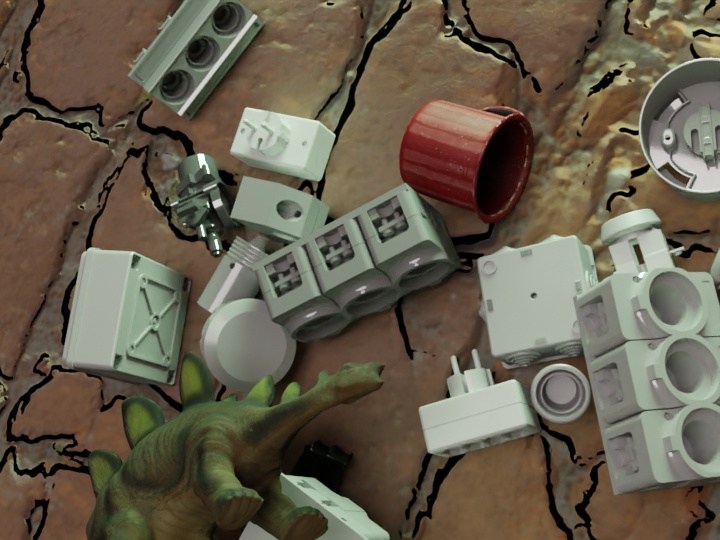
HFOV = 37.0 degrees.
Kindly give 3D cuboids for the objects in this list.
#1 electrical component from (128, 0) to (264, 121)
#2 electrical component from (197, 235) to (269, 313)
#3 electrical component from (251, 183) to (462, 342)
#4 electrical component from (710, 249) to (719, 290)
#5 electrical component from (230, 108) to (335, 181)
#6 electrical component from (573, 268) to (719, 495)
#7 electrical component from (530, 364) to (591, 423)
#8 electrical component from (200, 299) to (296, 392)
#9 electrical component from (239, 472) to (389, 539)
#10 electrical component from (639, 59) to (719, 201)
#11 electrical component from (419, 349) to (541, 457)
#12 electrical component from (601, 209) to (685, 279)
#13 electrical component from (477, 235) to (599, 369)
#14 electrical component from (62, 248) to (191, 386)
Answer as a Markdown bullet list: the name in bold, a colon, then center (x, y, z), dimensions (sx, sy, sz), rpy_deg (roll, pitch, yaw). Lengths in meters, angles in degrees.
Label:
- **electrical component**: center (-0.164, -0.220, 1.054), dimensions (0.121, 0.079, 0.063), rpy_deg (-51, 41, 4)
- **electrical component**: center (-0.109, 0.005, 0.981), dimensions (0.043, 0.043, 0.081), rpy_deg (30, 89, 28)
- **electrical component**: center (0.000, 0.000, 0.907), dimensions (0.150, 0.089, 0.061), rpy_deg (-27, 67, 15)
- **electrical component**: center (0.296, 0.000, 0.801), dimensions (0.062, 0.048, 0.048), rpy_deg (24, 87, 19)
- **electrical component**: center (-0.079, -0.121, 0.983), dimensions (0.083, 0.076, 0.047), rpy_deg (15, 83, 27)
- **electrical component**: center (0.222, 0.079, 0.778), dimensions (0.089, 0.061, 0.150), rpy_deg (-1, 70, -21)
- **electrical component**: center (0.155, 0.092, 0.827), dimensions (0.044, 0.065, 0.044), rpy_deg (0, 90, 11)
- **electrical component**: center (-0.100, 0.064, 0.939), dimensions (0.080, 0.051, 0.080), rpy_deg (-1, 93, -18)
- **electrical component**: center (-0.008, 0.249, 0.816), dimensions (0.186, 0.060, 0.105), rpy_deg (31, 94, 32)
- **electrical component**: center (0.269, -0.104, 0.829), dimensions (0.099, 0.064, 0.099), rpy_deg (-6, 74, 23)
- **electrical component**: center (0.092, 0.102, 0.863), dimensions (0.083, 0.047, 0.075), rpy_deg (-19, 69, 19)
- **electrical component**: center (0.217, -0.015, 0.839), dimensions (0.066, 0.048, 0.055), rpy_deg (-20, 77, 18)
- **electrical component**: center (0.145, 0.026, 0.859), dimensions (0.100, 0.048, 0.099), rpy_deg (-14, 71, 20)
- **electrical component**: center (-0.210, 0.045, 0.979), dimensions (0.056, 0.109, 0.108), rpy_deg (3, 78, 22)
